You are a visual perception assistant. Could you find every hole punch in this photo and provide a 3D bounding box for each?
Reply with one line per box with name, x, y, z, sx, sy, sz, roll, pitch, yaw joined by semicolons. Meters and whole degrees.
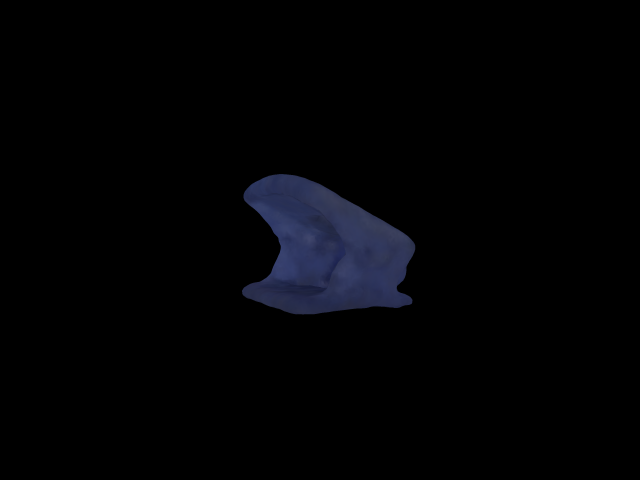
hole punch;0.004;0.001;0.400;0.101;0.091;0.108;-2;4;-30
